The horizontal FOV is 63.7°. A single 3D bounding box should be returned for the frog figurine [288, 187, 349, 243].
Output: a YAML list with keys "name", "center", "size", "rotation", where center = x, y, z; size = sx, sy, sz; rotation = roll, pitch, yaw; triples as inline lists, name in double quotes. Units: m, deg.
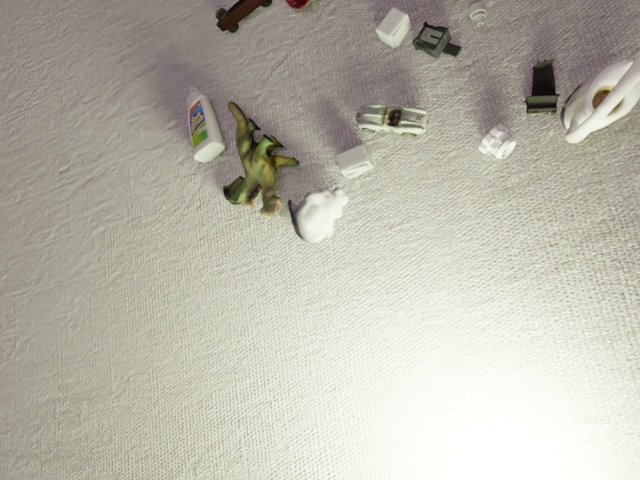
- name: "frog figurine"
  center: [0.004, -0.069, 1.367]
  size: [0.159, 0.124, 0.136]
  rotation: [-19, 105, 8]

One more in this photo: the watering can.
- name: "watering can"
  center: [0.646, -0.343, 1.117]
  size: [0.104, 0.224, 0.347]
  rotation: [39, 93, 5]

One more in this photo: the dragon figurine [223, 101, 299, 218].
- name: "dragon figurine"
  center: [-0.214, -0.215, 1.504]
  size: [0.241, 0.121, 0.417]
  rotation: [-52, 55, 13]
